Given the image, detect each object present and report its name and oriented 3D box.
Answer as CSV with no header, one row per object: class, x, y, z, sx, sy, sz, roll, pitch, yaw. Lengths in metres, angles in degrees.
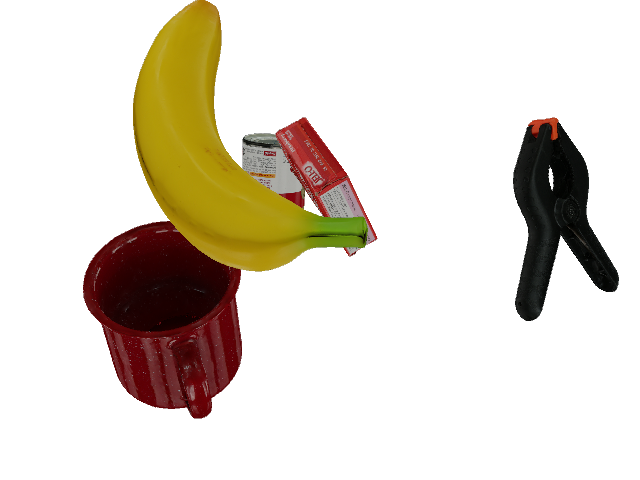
gelatin box,0.005,-0.040,0.812,0.030,0.073,0.089,-32,-37,-1
banana,-0.049,-0.046,0.477,0.069,0.037,0.198,-16,46,-17
clamp,0.197,-0.016,0.919,0.120,0.171,0.039,-26,11,-39
soup can,-0.049,-0.055,1.099,0.068,0.102,0.068,3,15,-1
mug,-0.087,0.057,0.645,0.093,0.081,0.117,-18,48,-14
